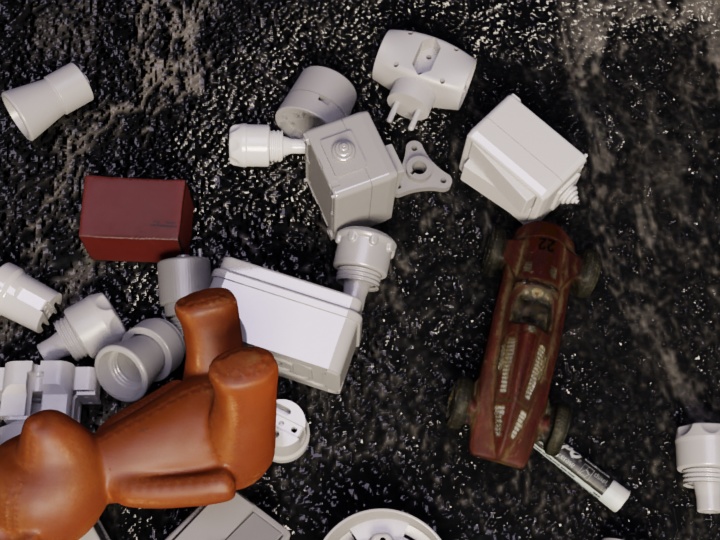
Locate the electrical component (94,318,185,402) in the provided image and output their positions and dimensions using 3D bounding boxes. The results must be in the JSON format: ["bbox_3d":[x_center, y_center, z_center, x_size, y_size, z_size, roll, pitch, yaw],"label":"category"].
[{"bbox_3d":[-0.159,0.064,0.782,0.045,0.045,0.055,31,31,10],"label":"electrical component"}]

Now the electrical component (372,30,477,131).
[{"bbox_3d":[0.047,-0.151,0.887,0.077,0.043,0.079,21,69,6],"label":"electrical component"}]

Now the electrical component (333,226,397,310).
[{"bbox_3d":[0.000,0.000,0.826,0.048,0.048,0.062,12,75,3],"label":"electrical component"}]

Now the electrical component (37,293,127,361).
[{"bbox_3d":[-0.209,0.048,0.800,0.062,0.043,0.043,-31,73,-11],"label":"electrical component"}]

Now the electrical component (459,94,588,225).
[{"bbox_3d":[0.130,-0.078,0.851,0.096,0.061,0.061,43,73,14],"label":"electrical component"}]

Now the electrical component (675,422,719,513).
[{"bbox_3d":[0.251,0.144,0.778,0.043,0.043,0.062,4,69,-1],"label":"electrical component"}]

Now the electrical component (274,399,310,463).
[{"bbox_3d":[-0.056,0.115,0.776,0.040,0.046,0.040,1,69,-2],"label":"electrical component"}]

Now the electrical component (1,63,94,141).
[{"bbox_3d":[-0.251,-0.140,0.874,0.065,0.044,0.044,-34,73,-19],"label":"electrical component"}]

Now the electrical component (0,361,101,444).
[{"bbox_3d":[-0.228,0.101,0.771,0.078,0.058,0.057,0,66,-2],"label":"electrical component"}]

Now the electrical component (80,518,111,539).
[{"bbox_3d":[-0.207,0.230,0.720,0.109,0.056,0.108,-30,72,-13],"label":"electrical component"}]

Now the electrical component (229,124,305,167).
[{"bbox_3d":[-0.074,-0.100,0.868,0.061,0.035,0.035,1,68,-4],"label":"electrical component"}]

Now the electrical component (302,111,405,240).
[{"bbox_3d":[-0.005,-0.076,0.827,0.061,0.096,0.061,-21,70,-10],"label":"electrical component"}]

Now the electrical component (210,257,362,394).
[{"bbox_3d":[-0.057,0.041,0.789,0.113,0.078,0.057,17,72,5],"label":"electrical component"}]

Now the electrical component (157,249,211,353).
[{"bbox_3d":[-0.131,0.024,0.814,0.040,0.040,0.078,-5,82,-4],"label":"electrical component"}]

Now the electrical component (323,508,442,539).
[{"bbox_3d":[0.016,0.214,0.730,0.099,0.064,0.099,1,68,-2],"label":"electrical component"}]

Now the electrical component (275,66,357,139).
[{"bbox_3d":[-0.034,-0.132,0.872,0.055,0.055,0.047,22,66,7],"label":"electrical component"}]

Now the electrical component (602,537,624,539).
[{"bbox_3d":[0.195,0.234,0.739,0.079,0.044,0.077,19,69,6],"label":"electrical component"}]

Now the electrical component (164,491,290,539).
[{"bbox_3d":[-0.099,0.196,0.712,0.062,0.061,0.096,35,35,11],"label":"electrical component"}]

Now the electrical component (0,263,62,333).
[{"bbox_3d":[-0.254,0.022,0.811,0.046,0.040,0.040,27,70,2],"label":"electrical component"}]
